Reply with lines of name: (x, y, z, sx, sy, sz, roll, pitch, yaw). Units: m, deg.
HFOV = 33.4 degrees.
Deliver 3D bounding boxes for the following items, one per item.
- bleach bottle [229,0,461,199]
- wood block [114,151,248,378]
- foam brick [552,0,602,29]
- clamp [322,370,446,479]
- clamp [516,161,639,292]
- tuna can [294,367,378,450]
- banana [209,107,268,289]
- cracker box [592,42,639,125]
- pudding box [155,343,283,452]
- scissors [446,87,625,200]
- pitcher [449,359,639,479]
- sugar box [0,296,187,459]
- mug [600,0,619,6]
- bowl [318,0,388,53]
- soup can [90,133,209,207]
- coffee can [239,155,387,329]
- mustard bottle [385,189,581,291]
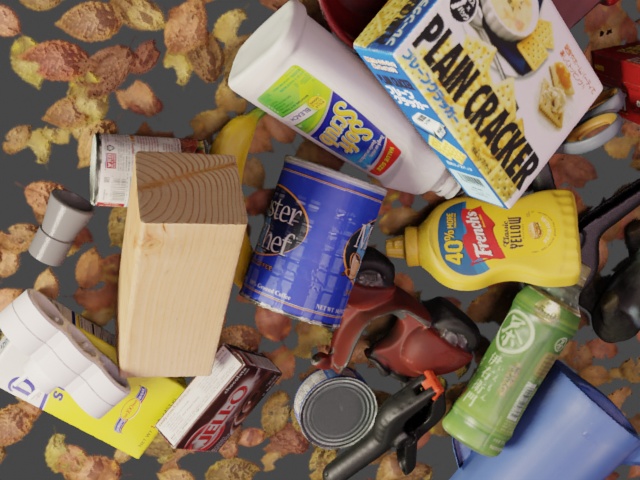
bleach bottle: (0.041, -0.116, 1.006, 0.250, 0.068, 0.103, 32, 140, -24)
wood block: (-0.131, 0.027, 0.964, 0.090, 0.090, 0.206, 1, 135, -16)
foam brick: (0.222, -0.238, 1.018, 0.053, 0.078, 0.051, -43, 116, 2)
clamp: (0.088, 0.203, 1.126, 0.120, 0.039, 0.172, 3, 136, -46)
clamp: (0.253, -0.014, 1.129, 0.164, 0.036, 0.210, 22, 106, -11)
tuna can: (0.016, 0.177, 1.134, 0.086, 0.034, 0.086, -5, 110, -14)
banana: (-0.080, -0.035, 1.030, 0.069, 0.037, 0.198, -1, 109, -15)
cracker box: (0.403, -0.162, 1.049, 0.213, 0.164, 0.072, -13, 110, -11)
pudding box: (-0.100, 0.160, 1.069, 0.113, 0.039, 0.090, -52, 155, 4)
scissors: (0.214, -0.081, 1.043, 0.202, 0.096, 0.016, -36, 111, 10)
pitcher: (0.219, 0.250, 1.176, 0.243, 0.149, 0.144, -48, 129, 8)
sugar box: (-0.227, 0.134, 1.045, 0.176, 0.048, 0.093, 32, 98, -24)
mug: (0.288, -0.270, 1.008, 0.081, 0.117, 0.093, -39, 146, 6)
bowl: (0.060, -0.247, 0.975, 0.161, 0.055, 0.162, -7, 109, -22)
soup can: (-0.157, -0.062, 0.982, 0.102, 0.068, 0.068, 3, 108, -16)
coffee can: (-0.007, 0.001, 1.014, 0.102, 0.103, 0.140, 18, 93, -21)
mustard bottle: (0.162, 0.002, 1.077, 0.192, 0.058, 0.096, -4, 71, 9)
